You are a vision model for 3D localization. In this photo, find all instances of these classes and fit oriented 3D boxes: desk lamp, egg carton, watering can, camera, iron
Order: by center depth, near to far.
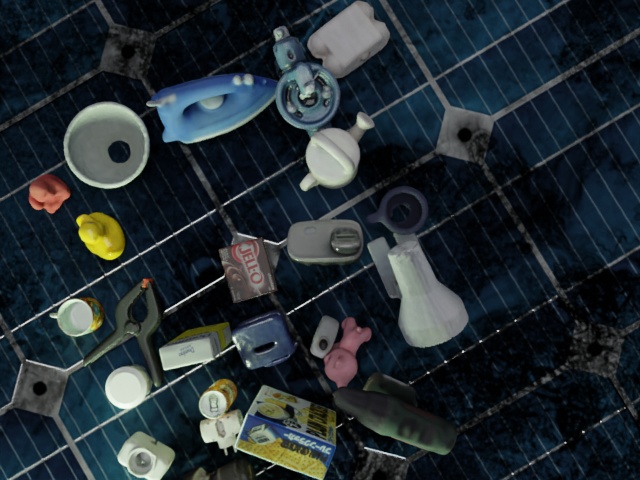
[{"bbox_3d":[0.169,0.079,1.043,0.118,0.213,0.203,-25,88,1],"label":"desk lamp"},{"bbox_3d":[0.027,-0.163,1.061,0.101,0.194,0.173,22,89,2],"label":"watering can"},{"bbox_3d":[-0.185,0.496,1.095,0.137,0.101,0.143,-30,88,0],"label":"camera"},{"bbox_3d":[-0.200,-0.277,1.095,0.258,0.141,0.119,-18,88,1],"label":"iron"},{"bbox_3d":[0.057,-0.393,1.129,0.150,0.069,0.107,-39,88,0],"label":"egg carton"}]

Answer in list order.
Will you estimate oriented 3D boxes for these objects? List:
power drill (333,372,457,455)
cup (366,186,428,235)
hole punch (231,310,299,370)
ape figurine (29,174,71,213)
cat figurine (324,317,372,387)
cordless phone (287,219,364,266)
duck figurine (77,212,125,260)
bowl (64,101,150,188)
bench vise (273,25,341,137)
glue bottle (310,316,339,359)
[{"bbox_3d":[0.128,0.307,1.040,0.229,0.208,0.076,23,89,2],"label":"power drill"},{"bbox_3d":[0.145,-0.050,1.106,0.117,0.095,0.092,-15,88,1],"label":"cup"},{"bbox_3d":[-0.105,0.195,1.106,0.108,0.091,0.101,-21,88,1],"label":"hole punch"},{"bbox_3d":[-0.537,-0.095,1.121,0.078,0.092,0.076,-7,88,1],"label":"ape figurine"},{"bbox_3d":[0.050,0.217,1.089,0.067,0.117,0.128,27,89,2],"label":"cat figurine"},{"bbox_3d":[0.010,0.004,1.062,0.147,0.185,0.094,-5,88,1],"label":"cordless phone"},{"bbox_3d":[-0.435,-0.009,1.120,0.077,0.086,0.104,-36,88,0],"label":"duck figurine"},{"bbox_3d":[-0.408,-0.182,1.130,0.167,0.074,0.167,0,88,1],"label":"bowl"},{"bbox_3d":[-0.047,-0.297,1.053,0.121,0.219,0.207,-41,88,0],"label":"bench vise"},{"bbox_3d":[0.007,0.187,1.063,0.037,0.173,0.078,24,89,2],"label":"glue bottle"}]
